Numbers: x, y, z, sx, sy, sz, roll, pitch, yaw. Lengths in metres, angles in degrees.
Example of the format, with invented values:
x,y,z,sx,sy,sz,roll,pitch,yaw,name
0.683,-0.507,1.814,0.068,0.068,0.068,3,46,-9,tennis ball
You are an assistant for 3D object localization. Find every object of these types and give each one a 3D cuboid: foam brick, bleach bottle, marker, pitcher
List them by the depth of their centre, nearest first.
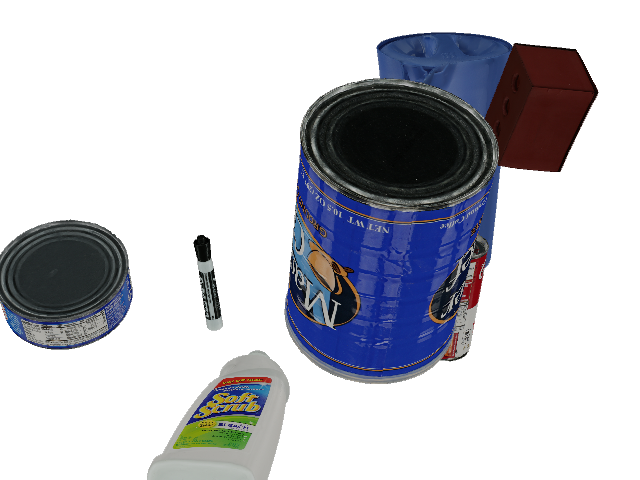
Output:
x,y,z,sx,sy,sz,roll,pitch,yaw,name
0.158,-0.096,0.778,0.051,0.053,0.078,2,-45,-14,foam brick
-0.088,0.175,1.034,0.102,0.068,0.250,1,21,6,bleach bottle
0.130,-0.091,1.104,0.149,0.243,0.145,-9,25,-17,pitcher
-0.127,0.048,1.211,0.020,0.121,0.020,-4,30,2,marker

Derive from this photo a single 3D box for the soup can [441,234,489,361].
x,y,z,sx,sy,sz,roll,pitch,yaw,name
0.104,0.046,0.927,0.068,0.102,0.068,5,23,-2,soup can

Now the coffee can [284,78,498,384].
x,y,z,sx,sy,sz,roll,pitch,yaw,name
0.035,-0.003,0.591,0.102,0.103,0.140,0,-44,-6,coffee can

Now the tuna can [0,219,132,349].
x,y,z,sx,sy,sz,roll,pitch,yaw,name
-0.166,0.029,0.693,0.086,0.086,0.034,0,-43,-1,tuna can
